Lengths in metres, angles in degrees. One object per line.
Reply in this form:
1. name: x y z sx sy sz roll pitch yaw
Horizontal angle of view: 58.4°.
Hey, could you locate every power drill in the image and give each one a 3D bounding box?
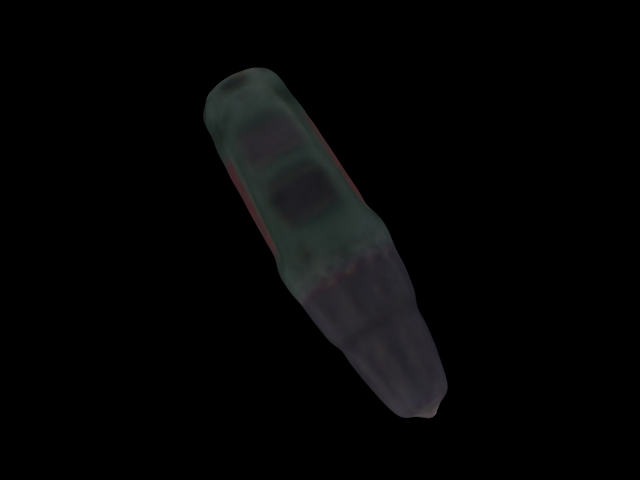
1. power drill: 0.004 0.001 0.400 0.075 0.208 0.229 -32 86 -2
